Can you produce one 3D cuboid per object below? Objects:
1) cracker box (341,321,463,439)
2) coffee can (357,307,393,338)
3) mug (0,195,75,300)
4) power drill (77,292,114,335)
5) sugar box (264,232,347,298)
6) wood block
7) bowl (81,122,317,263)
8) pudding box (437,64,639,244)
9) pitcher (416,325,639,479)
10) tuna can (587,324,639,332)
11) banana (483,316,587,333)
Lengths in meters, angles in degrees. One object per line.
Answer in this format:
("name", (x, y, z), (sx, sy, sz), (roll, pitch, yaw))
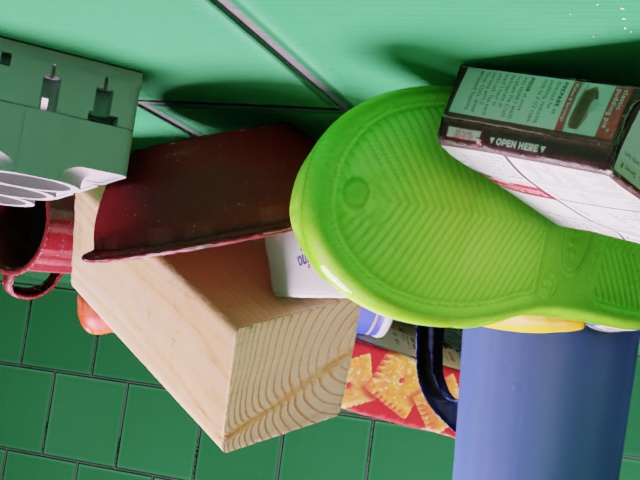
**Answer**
("cracker box", (0.075, 0.116, 0.984), (0.213, 0.072, 0.164), (18, -170, -14))
("coffee can", (-0.011, 0.019, 0.868), (0.140, 0.103, 0.103), (9, 173, -8))
("mug", (-0.231, -0.002, 0.909), (0.093, 0.117, 0.081), (29, -167, 36))
("power drill", (-0.132, 0.028, 0.991), (0.184, 0.057, 0.188), (-7, -164, -11))
("sugar box", (0.065, -0.003, 0.622), (0.175, 0.048, 0.094), (-9, -176, -36))
("wood block", (-0.076, 0.034, 0.694), (0.090, 0.090, 0.206), (-12, -147, -35))
("bowl", (-0.056, -0.030, 0.588), (0.162, 0.055, 0.162), (-11, -175, 1))
("pudding box", (0.116, -0.031, 0.449), (0.090, 0.039, 0.113), (17, 174, 46))
("pitcher", (0.149, 0.099, 0.758), (0.145, 0.243, 0.149), (10, 170, -10))
("tuna can", (0.194, 0.016, 0.681), (0.086, 0.086, 0.034), (9, 172, -14))
("banana", (0.086, 0.024, 0.701), (0.069, 0.037, 0.198), (-12, -161, -27))
